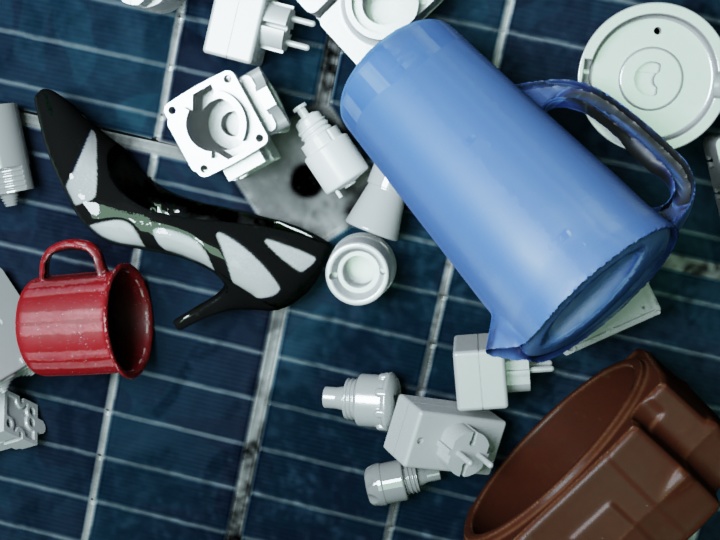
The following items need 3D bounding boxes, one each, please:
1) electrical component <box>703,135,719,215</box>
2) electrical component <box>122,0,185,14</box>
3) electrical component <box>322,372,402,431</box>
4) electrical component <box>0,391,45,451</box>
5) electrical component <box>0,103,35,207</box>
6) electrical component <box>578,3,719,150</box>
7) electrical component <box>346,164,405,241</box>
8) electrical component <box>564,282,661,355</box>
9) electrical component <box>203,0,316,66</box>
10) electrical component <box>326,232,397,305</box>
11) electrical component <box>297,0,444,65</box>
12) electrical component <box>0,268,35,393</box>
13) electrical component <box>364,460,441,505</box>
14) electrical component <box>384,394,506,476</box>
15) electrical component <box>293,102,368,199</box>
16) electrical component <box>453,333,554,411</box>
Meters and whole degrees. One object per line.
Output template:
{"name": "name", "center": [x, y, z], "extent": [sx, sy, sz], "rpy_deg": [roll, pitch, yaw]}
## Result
{"name": "electrical component", "center": [0.299, -0.062, 0.813], "extent": [0.050, 0.055, 0.089], "rpy_deg": [-15, 96, 8]}
{"name": "electrical component", "center": [-0.163, -0.222, 0.824], "extent": [0.043, 0.081, 0.043], "rpy_deg": [1, 98, 6]}
{"name": "electrical component", "center": [0.001, 0.105, 0.874], "extent": [0.062, 0.048, 0.048], "rpy_deg": [2, 98, 14]}
{"name": "electrical component", "center": [-0.308, 0.131, 0.904], "extent": [0.055, 0.066, 0.048], "rpy_deg": [-17, 60, 15]}
{"name": "electrical component", "center": [-0.292, -0.092, 0.875], "extent": [0.043, 0.043, 0.081], "rpy_deg": [-10, 97, 7]}
{"name": "electrical component", "center": [0.215, -0.143, 0.807], "extent": [0.108, 0.060, 0.108], "rpy_deg": [1, 98, 6]}
{"name": "electrical component", "center": [0.020, -0.060, 0.850], "extent": [0.044, 0.044, 0.065], "rpy_deg": [21, 95, 2]}
{"name": "electrical component", "center": [0.173, 0.017, 0.833], "extent": [0.096, 0.061, 0.061], "rpy_deg": [-26, 104, 13]}
{"name": "electrical component", "center": [-0.074, -0.191, 0.836], "extent": [0.077, 0.047, 0.065], "rpy_deg": [15, 99, 3]}
{"name": "electrical component", "center": [0.000, 0.000, 0.857], "extent": [0.055, 0.047, 0.055], "rpy_deg": [1, 98, 6]}
{"name": "electrical component", "center": [0.035, -0.253, 0.810], "extent": [0.186, 0.060, 0.105], "rpy_deg": [-43, 92, 10]}
{"name": "electrical component", "center": [-0.307, 0.052, 0.871], "extent": [0.048, 0.100, 0.099], "rpy_deg": [-31, 94, 22]}
{"name": "electrical component", "center": [0.036, 0.172, 0.885], "extent": [0.061, 0.035, 0.035], "rpy_deg": [-12, 97, 5]}
{"name": "electrical component", "center": [0.076, 0.136, 0.839], "extent": [0.083, 0.076, 0.047], "rpy_deg": [11, 101, -28]}
{"name": "electrical component", "center": [-0.027, -0.096, 0.849], "extent": [0.040, 0.040, 0.078], "rpy_deg": [-33, 93, 9]}
{"name": "electrical component", "center": [0.114, 0.078, 0.847], "extent": [0.077, 0.065, 0.047], "rpy_deg": [-5, 98, 6]}
